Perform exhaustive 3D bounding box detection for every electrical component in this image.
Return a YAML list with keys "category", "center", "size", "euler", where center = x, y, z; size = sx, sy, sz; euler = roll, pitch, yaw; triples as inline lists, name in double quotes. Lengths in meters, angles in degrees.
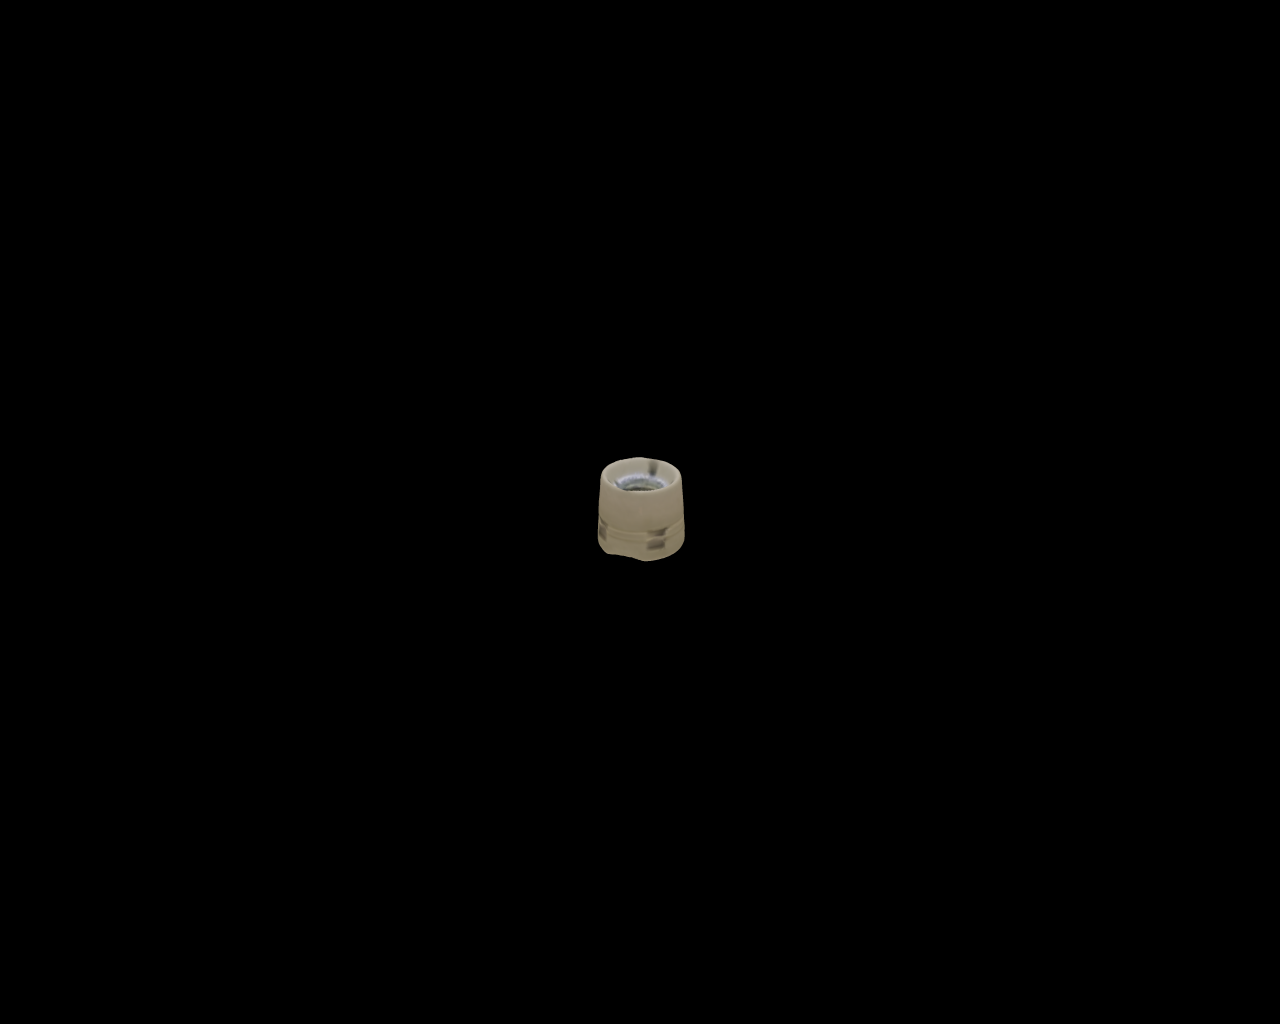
- category: "electrical component"
  center: [0.001, -0.003, 0.650]
  size: [0.055, 0.047, 0.055]
  euler: [0, 29, 0]
